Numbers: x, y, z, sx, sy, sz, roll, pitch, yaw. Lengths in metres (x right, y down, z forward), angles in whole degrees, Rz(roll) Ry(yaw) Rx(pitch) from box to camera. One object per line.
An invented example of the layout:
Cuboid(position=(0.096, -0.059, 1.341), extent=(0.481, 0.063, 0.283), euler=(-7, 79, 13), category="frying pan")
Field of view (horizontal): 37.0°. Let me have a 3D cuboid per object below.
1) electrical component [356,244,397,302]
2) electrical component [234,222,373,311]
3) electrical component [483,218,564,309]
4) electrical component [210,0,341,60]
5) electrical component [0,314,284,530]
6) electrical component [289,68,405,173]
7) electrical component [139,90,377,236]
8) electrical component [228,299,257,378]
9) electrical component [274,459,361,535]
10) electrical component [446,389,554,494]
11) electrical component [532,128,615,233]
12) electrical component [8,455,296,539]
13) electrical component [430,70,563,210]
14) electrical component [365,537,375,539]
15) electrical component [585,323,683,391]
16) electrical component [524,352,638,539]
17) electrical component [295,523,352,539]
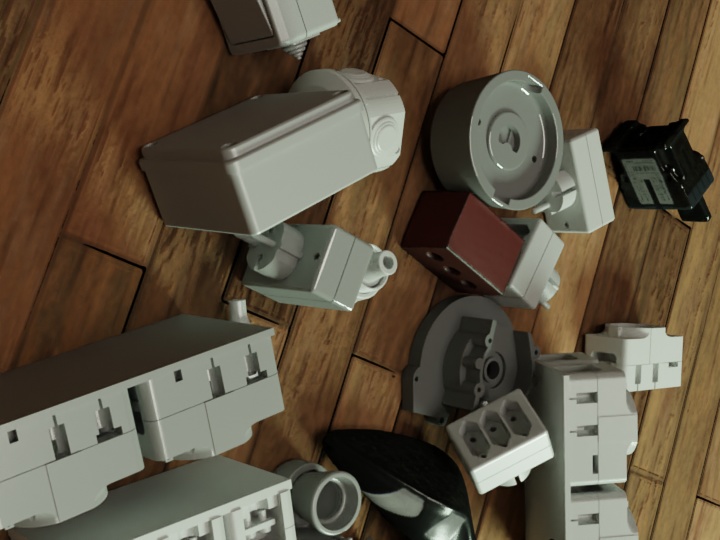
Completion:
Cuboid(position=(0.000, 0.000, 0.770), extent=(0.048, 0.062, 0.048), euler=(11, 73, -38), category="electrical component")
Cuboid(position=(-0.050, -0.010, 0.717), extent=(0.076, 0.083, 0.047), euler=(29, 75, -37), category="electrical component")
Cuboid(position=(0.142, 0.004, 0.900), extent=(0.077, 0.047, 0.065), euler=(41, 67, -34), category="electrical component")
Cuboid(position=(-0.062, -0.182, 0.709), extent=(0.061, 0.062, 0.096), euler=(-31, 112, -34), category="electrical component")
Cuboid(position=(-0.150, 0.084, 0.625), extent=(0.186, 0.105, 0.060), euler=(-19, 104, -37), category="electrical component")
Cuboid(position=(-0.011, -0.100, 0.746), extent=(0.051, 0.080, 0.080), euler=(-17, 104, -43), category="electrical component")
Cuboid(position=(-0.065, -0.069, 0.684), extent=(0.109, 0.109, 0.056), euler=(-31, 115, -34), category="electrical component")
Cuboid(position=(-0.081, 0.050, 0.727), extent=(0.035, 0.035, 0.061), euler=(-8, 96, -39), category="electrical component")
Cuboid(position=(-0.033, 0.159, 0.759), extent=(0.045, 0.055, 0.045), euler=(-3, 94, -40), category="electrical component")
Cuboid(position=(0.112, 0.143, 0.839), extent=(0.066, 0.047, 0.076), euler=(-27, 137, -3), category="electrical component")
Cuboid(position=(0.170, -0.070, 0.918), extent=(0.076, 0.047, 0.083), euler=(-25, 109, -36), category="electrical component")
Cuboid(position=(-0.124, 0.172, 0.662), extent=(0.150, 0.089, 0.061), euler=(-14, 101, -38), category="electrical component")
Cuboid(position=(0.103, -0.101, 0.852), extent=(0.108, 0.060, 0.108), euler=(-3, 94, -40), category="electrical component")
Cuboid(position=(0.021, 0.226, 0.777), extent=(0.047, 0.083, 0.075), euler=(-36, 136, -32), category="electrical component")
Cuboid(position=(0.253, 0.079, 0.995), extent=(0.089, 0.050, 0.055), euler=(0, 93, -40), category="electrical component")
Cuboid(position=(0.182, 0.168, 0.895), extent=(0.060, 0.105, 0.186), euler=(-2, 95, -9), category="electrical component")
Cuboid(position=(-0.046, 0.217, 0.748), extent=(0.096, 0.062, 0.061), euler=(-9, 98, -39), category="electrical component")
